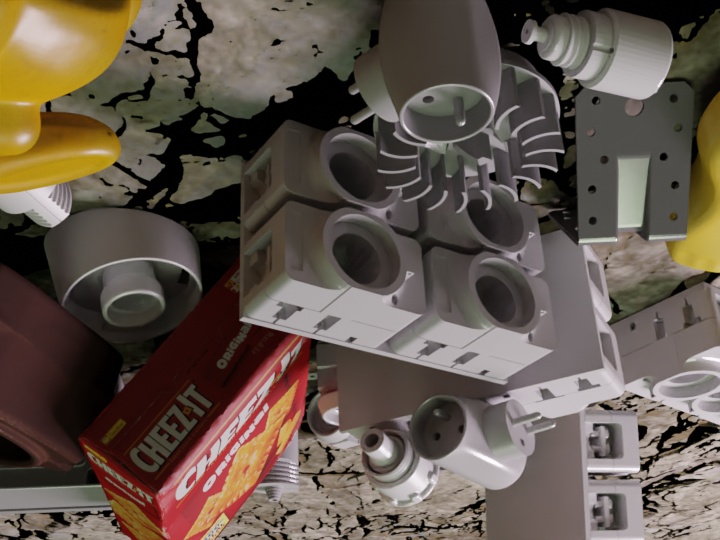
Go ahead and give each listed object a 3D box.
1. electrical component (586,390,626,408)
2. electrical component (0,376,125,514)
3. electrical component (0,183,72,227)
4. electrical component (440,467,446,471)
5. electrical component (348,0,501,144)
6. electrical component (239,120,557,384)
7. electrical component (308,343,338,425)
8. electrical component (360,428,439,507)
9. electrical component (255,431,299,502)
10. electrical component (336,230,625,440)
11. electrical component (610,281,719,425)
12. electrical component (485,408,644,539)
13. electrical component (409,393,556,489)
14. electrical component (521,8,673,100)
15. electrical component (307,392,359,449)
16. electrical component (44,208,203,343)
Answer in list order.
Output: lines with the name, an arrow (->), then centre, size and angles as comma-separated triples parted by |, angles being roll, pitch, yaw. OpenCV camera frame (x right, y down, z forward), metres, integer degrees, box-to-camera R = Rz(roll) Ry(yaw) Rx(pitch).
electrical component -> 0.188, 0.081, 0.865 | 0.066, 0.048, 0.055 | 24, 135, -34
electrical component -> -0.245, 0.133, 0.853 | 0.109, 0.108, 0.056 | -2, 147, -2
electrical component -> -0.191, -0.055, 0.598 | 0.043, 0.043, 0.081 | -13, 149, 16
electrical component -> 0.046, 0.123, 0.893 | 0.079, 0.077, 0.043 | 1, 150, -6
electrical component -> 0.024, -0.096, 0.513 | 0.079, 0.077, 0.043 | -27, 143, 35
electrical component -> 0.026, -0.009, 0.635 | 0.186, 0.105, 0.060 | 16, 145, -29
electrical component -> -0.010, 0.090, 0.852 | 0.066, 0.055, 0.048 | -5, 150, 3
electrical component -> 0.021, 0.126, 0.717 | 0.048, 0.048, 0.062 | -16, 141, 21
electrical component -> -0.076, 0.163, 0.947 | 0.043, 0.081, 0.043 | -2, 150, -1
electrical component -> 0.080, 0.053, 0.746 | 0.186, 0.105, 0.060 | -17, 147, 23
electrical component -> 0.283, 0.075, 0.845 | 0.150, 0.061, 0.089 | 21, 142, -35
electrical component -> 0.174, 0.181, 0.929 | 0.060, 0.105, 0.186 | 4, 166, -17
electrical component -> 0.085, 0.105, 0.686 | 0.079, 0.043, 0.077 | -23, 144, 29
electrical component -> 0.118, -0.110, 0.534 | 0.078, 0.040, 0.040 | 9, 148, -19
electrical component -> -0.013, 0.127, 0.927 | 0.066, 0.048, 0.055 | -20, 153, 27
electrical component -> -0.153, 0.001, 0.702 | 0.099, 0.064, 0.099 | -12, 144, -9
